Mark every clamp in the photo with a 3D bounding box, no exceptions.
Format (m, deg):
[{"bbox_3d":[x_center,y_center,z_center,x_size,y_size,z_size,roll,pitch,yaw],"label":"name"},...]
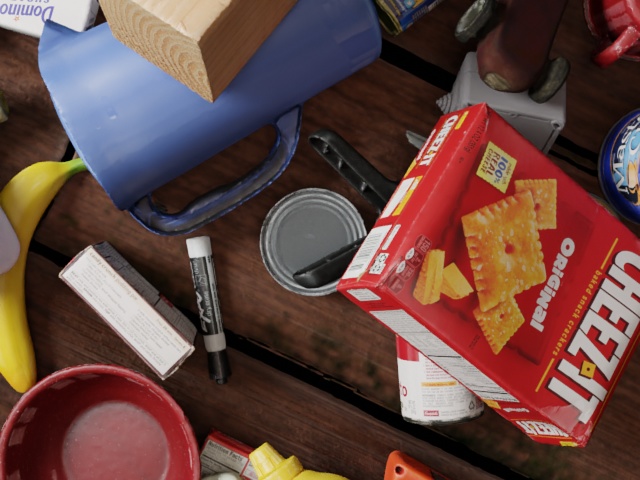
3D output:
[{"bbox_3d":[0.055,-0.024,0.832,0.171,0.039,0.120,-1,95,-30],"label":"clamp"}]

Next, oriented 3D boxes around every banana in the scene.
[{"bbox_3d":[-0.237,0.020,0.845,0.069,0.037,0.198,15,92,-2],"label":"banana"}]

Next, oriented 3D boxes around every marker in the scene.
[{"bbox_3d":[-0.089,0.058,0.864,0.020,0.020,0.121,-9,93,-3],"label":"marker"}]

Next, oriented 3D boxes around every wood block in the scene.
[{"bbox_3d":[-0.048,-0.208,0.717,0.091,0.090,0.206,35,76,11],"label":"wood block"}]

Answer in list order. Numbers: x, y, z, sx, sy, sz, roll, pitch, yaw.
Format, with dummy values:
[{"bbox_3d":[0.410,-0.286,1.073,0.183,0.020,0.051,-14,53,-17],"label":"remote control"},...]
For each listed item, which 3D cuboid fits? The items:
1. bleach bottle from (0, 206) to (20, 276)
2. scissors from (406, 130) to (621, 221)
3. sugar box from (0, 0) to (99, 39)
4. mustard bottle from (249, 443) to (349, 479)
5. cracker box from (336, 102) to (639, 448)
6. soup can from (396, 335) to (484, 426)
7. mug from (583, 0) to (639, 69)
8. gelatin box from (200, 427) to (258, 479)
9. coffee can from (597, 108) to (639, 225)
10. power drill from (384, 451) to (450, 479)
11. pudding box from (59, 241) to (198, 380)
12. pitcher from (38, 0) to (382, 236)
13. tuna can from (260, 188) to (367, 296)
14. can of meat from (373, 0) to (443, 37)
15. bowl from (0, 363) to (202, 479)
[{"bbox_3d":[-0.361,0.024,0.810,0.251,0.068,0.102,-23,104,13],"label":"bleach bottle"},{"bbox_3d":[0.149,-0.016,0.855,0.201,0.016,0.096,14,91,-16],"label":"scissors"},{"bbox_3d":[-0.205,-0.245,0.831,0.093,0.048,0.176,17,95,-4],"label":"sugar box"},{"bbox_3d":[0.008,0.237,0.810,0.096,0.058,0.191,-36,85,3],"label":"mustard bottle"},{"bbox_3d":[0.143,0.029,0.795,0.213,0.072,0.164,38,73,-17],"label":"cracker box"},{"bbox_3d":[0.095,0.090,0.852,0.068,0.068,0.102,-5,94,-3],"label":"soup can"},{"bbox_3d":[0.257,-0.183,0.840,0.093,0.081,0.117,43,90,-4],"label":"mug"},{"bbox_3d":[-0.077,0.208,0.867,0.073,0.030,0.089,27,91,-3],"label":"gelatin box"},{"bbox_3d":[0.284,-0.057,0.818,0.102,0.140,0.103,0,93,-3],"label":"coffee can"},{"bbox_3d":[0.047,0.270,0.864,0.184,0.057,0.188,29,93,-1],"label":"power drill"},{"bbox_3d":[-0.145,0.052,0.825,0.113,0.090,0.039,44,89,-5],"label":"pudding box"},{"bbox_3d":[-0.075,-0.123,0.808,0.242,0.149,0.145,-28,59,-5],"label":"pitcher"},{"bbox_3d":[-0.006,0.001,0.858,0.086,0.034,0.086,0,93,-3],"label":"tuna can"},{"bbox_3d":[0.064,-0.224,0.841,0.084,0.057,0.102,-38,94,1],"label":"can of meat"},{"bbox_3d":[-0.168,0.175,0.841,0.162,0.055,0.162,0,90,5],"label":"bowl"}]
